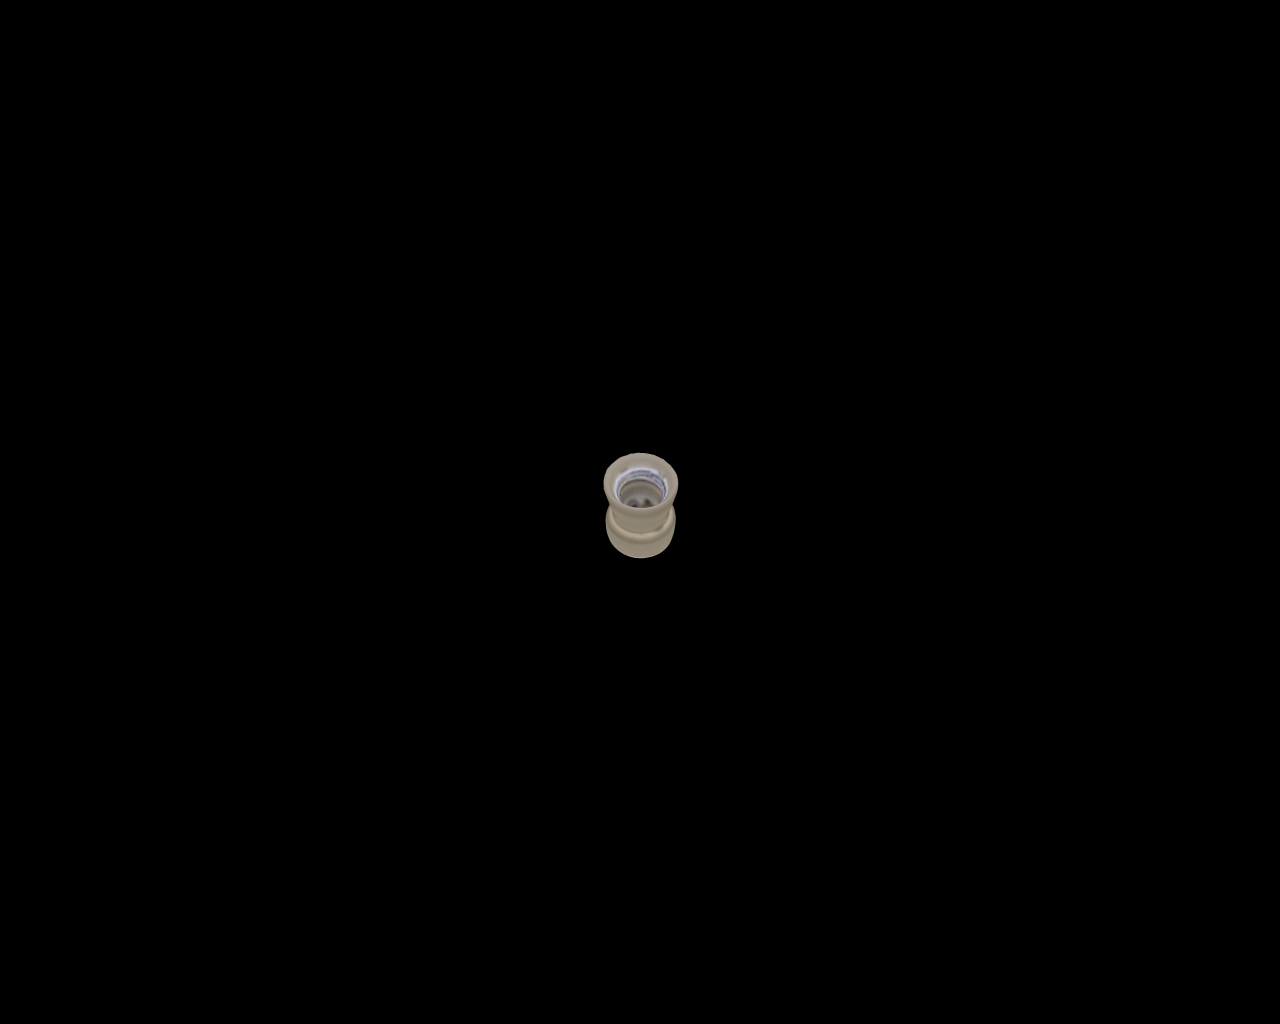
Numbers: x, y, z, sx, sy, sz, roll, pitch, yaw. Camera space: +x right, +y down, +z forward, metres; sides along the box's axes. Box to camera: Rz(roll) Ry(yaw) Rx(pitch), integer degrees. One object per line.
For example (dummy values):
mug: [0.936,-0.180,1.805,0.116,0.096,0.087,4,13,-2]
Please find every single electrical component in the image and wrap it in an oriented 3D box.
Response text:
electrical component: [0.001,-0.003,0.650,0.045,0.045,0.055,0,-36,0]
